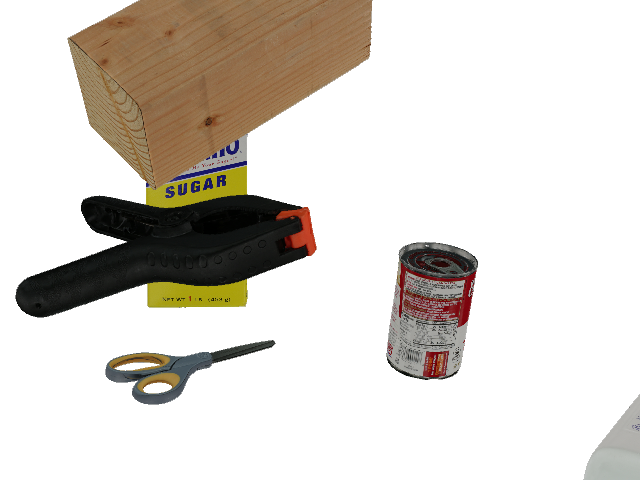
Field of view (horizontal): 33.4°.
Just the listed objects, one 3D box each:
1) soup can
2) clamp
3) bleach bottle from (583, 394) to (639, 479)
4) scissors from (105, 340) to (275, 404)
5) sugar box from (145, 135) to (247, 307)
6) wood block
[{"bbox_3d":[0.095,0.061,0.924,0.068,0.102,0.068,5,22,-2],"label":"soup can"},{"bbox_3d":[-0.091,0.007,0.627,0.172,0.039,0.120,-3,35,22],"label":"clamp"},{"bbox_3d":[0.248,0.102,0.628,0.103,0.068,0.250,18,30,32],"label":"bleach bottle"},{"bbox_3d":[-0.130,0.141,1.159,0.201,0.016,0.096,-3,27,-21],"label":"scissors"},{"bbox_3d":[-0.112,-0.028,0.971,0.093,0.176,0.048,-1,15,-5],"label":"sugar box"},{"bbox_3d":[-0.067,-0.141,0.786,0.205,0.090,0.091,-34,-30,-23],"label":"wood block"}]
